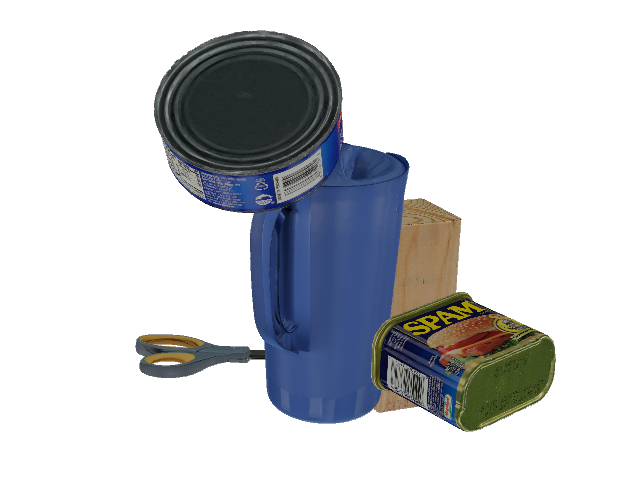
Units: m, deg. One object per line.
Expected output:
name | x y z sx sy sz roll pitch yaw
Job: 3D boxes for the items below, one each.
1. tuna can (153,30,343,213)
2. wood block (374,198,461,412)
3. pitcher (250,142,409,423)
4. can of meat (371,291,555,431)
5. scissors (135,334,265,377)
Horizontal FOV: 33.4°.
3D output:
tuna can | -0.032 -0.055 0.495 0.086 0.086 0.034 0 -34 5
wood block | 0.086 0.068 1.146 0.090 0.206 0.091 -5 18 -22
pitcher | 0.000 0.041 0.954 0.149 0.243 0.145 -3 22 -13
can of meat | 0.100 0.084 0.740 0.101 0.057 0.084 -16 28 -37
scissors | -0.092 0.120 1.065 0.202 0.016 0.096 6 17 9
